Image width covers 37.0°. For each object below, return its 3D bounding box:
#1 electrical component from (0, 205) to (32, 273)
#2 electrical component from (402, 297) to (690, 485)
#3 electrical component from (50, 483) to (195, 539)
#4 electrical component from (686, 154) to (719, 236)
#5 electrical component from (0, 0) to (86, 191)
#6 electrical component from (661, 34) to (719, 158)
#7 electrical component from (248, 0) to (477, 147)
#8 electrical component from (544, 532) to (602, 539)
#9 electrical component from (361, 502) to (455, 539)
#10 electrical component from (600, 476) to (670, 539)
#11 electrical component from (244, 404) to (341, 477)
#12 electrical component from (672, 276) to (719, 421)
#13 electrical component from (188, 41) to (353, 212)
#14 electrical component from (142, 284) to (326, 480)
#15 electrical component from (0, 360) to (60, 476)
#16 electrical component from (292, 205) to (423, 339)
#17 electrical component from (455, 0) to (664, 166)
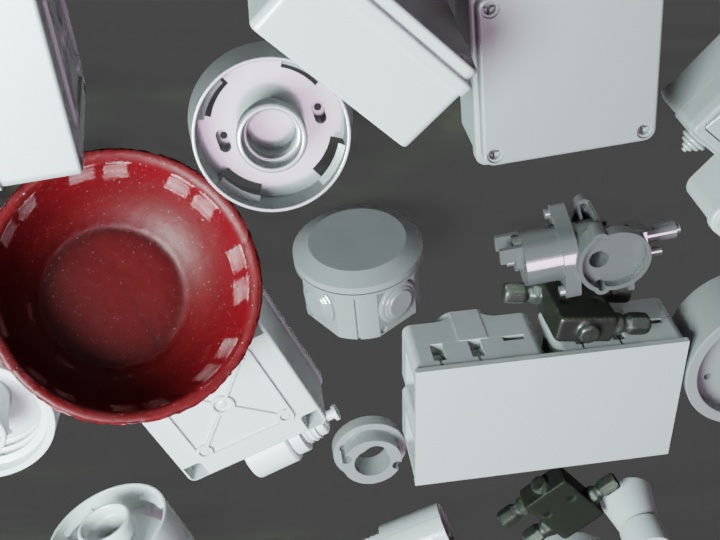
[{"bbox_3d":[-0.221,-0.019,0.640,0.043,0.043,0.062,-10,125,-3],"label":"electrical component"},{"bbox_3d":[0.125,0.083,0.763,0.186,0.060,0.105,-6,126,-6],"label":"electrical component"},{"bbox_3d":[-0.172,0.203,0.775,0.099,0.099,0.064,-18,119,3],"label":"electrical component"},{"bbox_3d":[0.281,-0.060,0.693,0.078,0.057,0.113,31,115,-27],"label":"electrical component"},{"bbox_3d":[-0.177,-0.113,0.542,0.056,0.108,0.108,-10,126,-6],"label":"electrical component"},{"bbox_3d":[0.235,-0.102,0.652,0.062,0.061,0.096,31,114,-27],"label":"electrical component"},{"bbox_3d":[-0.002,-0.135,0.558,0.109,0.108,0.056,34,116,-29],"label":"electrical component"},{"bbox_3d":[0.174,0.270,0.901,0.099,0.064,0.099,-5,125,-7],"label":"electrical component"},{"bbox_3d":[0.032,0.219,0.853,0.081,0.043,0.043,-23,125,6],"label":"electrical component"},{"bbox_3d":[0.224,0.204,0.863,0.044,0.065,0.044,-5,125,-7],"label":"electrical component"},{"bbox_3d":[-0.051,0.117,0.768,0.078,0.040,0.040,-26,125,8],"label":"electrical component"},{"bbox_3d":[0.272,0.049,0.765,0.108,0.060,0.108,-5,126,-7],"label":"electrical component"},{"bbox_3d":[-0.052,-0.083,0.628,0.099,0.064,0.099,-2,112,-5],"label":"electrical component"},{"bbox_3d":[-0.093,0.072,0.719,0.109,0.056,0.108,-25,125,8],"label":"electrical component"},{"bbox_3d":[-0.248,0.088,0.700,0.108,0.060,0.108,-5,125,-7],"label":"electrical component"},{"bbox_3d":[0.000,0.000,0.672,0.080,0.080,0.051,-9,131,-4],"label":"electrical component"},{"bbox_3d":[0.113,-0.124,0.617,0.109,0.056,0.108,-10,126,-3],"label":"electrical component"}]
